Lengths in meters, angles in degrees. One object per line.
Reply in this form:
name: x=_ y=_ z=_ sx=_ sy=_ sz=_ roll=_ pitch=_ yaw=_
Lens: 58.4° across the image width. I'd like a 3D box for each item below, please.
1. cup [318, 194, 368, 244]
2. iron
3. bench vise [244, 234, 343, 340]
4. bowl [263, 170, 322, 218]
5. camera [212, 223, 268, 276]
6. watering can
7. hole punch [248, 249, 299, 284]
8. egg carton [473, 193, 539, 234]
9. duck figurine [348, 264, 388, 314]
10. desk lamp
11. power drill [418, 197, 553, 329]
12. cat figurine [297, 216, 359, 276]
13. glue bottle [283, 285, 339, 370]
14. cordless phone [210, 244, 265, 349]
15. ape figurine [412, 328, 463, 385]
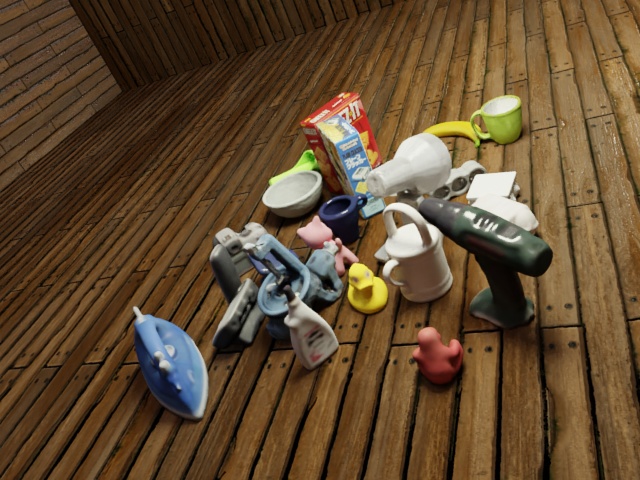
cup: x=0.065 y=-0.047 z=1.304 sx=0.118 sy=0.095 sz=0.091 roll=-28 pitch=31 yaw=-5
iron: x=-0.297 y=0.227 z=1.097 sx=0.119 sy=0.142 sz=0.257 roll=-34 pitch=32 yaw=-15
bench vise: x=-0.060 y=0.057 z=1.113 sx=0.121 sy=0.220 sz=0.208 roll=0 pitch=39 yaw=34
bowl: x=-0.061 y=-0.108 z=1.502 sx=0.167 sy=0.075 sz=0.167 roll=-17 pitch=32 yaw=12
camera: x=-0.205 y=0.007 z=1.402 sx=0.143 sy=0.101 sz=0.136 roll=-34 pitch=32 yaw=-14
watering can: x=0.174 y=0.007 z=1.052 sx=0.100 sy=0.194 sz=0.173 roll=-2 pitch=38 yaw=32
hole punch: x=-0.094 y=0.056 z=1.262 sx=0.101 sy=0.091 sz=0.108 roll=-30 pitch=32 yaw=-9
egg carton: x=0.343 y=-0.032 z=1.116 sx=0.107 sy=0.069 sz=0.149 roll=-35 pitch=33 yaw=-16
duck figurine: x=0.082 y=0.082 z=1.108 sx=0.077 sy=0.086 sz=0.104 roll=-26 pitch=31 yaw=-2
desk lamp: x=0.182 y=-0.084 z=1.165 sx=0.117 sy=0.214 sz=0.203 roll=15 pitch=49 yaw=46
power drill: x=0.269 y=0.037 z=0.929 sx=0.076 sy=0.209 sz=0.228 roll=-40 pitch=35 yaw=-23
cat figurine: x=0.011 y=0.004 z=1.242 sx=0.067 sy=0.118 sz=0.127 roll=-38 pitch=34 yaw=-21
glue bottle: x=-0.028 y=0.146 z=1.003 sx=0.078 sy=0.173 sz=0.037 roll=-39 pitch=34 yaw=-22
cordless phone: x=-0.192 y=0.114 z=1.153 sx=0.094 sy=0.185 sz=0.147 roll=-11 pitch=34 yaw=22
ape figurine: x=0.180 y=0.174 z=0.897 sx=0.077 sy=0.092 sz=0.076 roll=-6 pitch=36 yaw=28
